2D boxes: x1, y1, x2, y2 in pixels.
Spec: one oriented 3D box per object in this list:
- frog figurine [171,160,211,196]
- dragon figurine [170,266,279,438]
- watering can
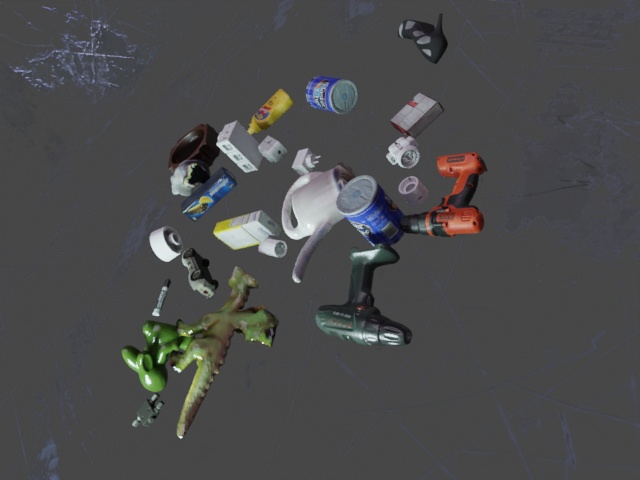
[{"bbox_3d":[-0.470,-0.222,1.841,0.139,0.121,0.159,-31,16,-37],"label":"frog figurine"},{"bbox_3d":[-0.213,0.236,1.211,0.241,0.120,0.420,-23,44,15],"label":"dragon figurine"},{"bbox_3d":[0.004,-0.064,1.270,0.222,0.102,0.356,-29,40,19],"label":"watering can"}]
